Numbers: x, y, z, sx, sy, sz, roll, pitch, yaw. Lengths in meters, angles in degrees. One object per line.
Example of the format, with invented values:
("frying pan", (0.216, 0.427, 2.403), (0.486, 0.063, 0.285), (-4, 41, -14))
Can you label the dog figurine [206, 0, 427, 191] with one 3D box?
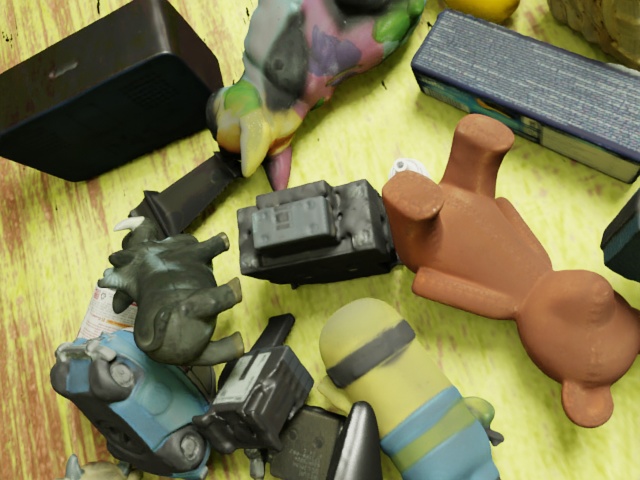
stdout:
("dog figurine", (-0.010, -0.150, 0.496), (0.192, 0.108, 0.219), (10, 86, 20))

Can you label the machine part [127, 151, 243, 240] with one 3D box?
("machine part", (-0.137, -0.041, 0.553), (0.139, 0.039, 0.084), (-35, 63, 12))

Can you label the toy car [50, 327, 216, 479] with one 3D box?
("toy car", (-0.149, 0.131, 0.477), (0.109, 0.161, 0.103), (-12, 28, 37))

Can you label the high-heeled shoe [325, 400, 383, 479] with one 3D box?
("high-heeled shoe", (0.064, 0.243, 0.369), (0.145, 0.086, 0.248), (9, 93, 2))

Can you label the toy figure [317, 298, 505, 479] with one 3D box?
("toy figure", (0.070, 0.123, 0.406), (0.180, 0.082, 0.089), (52, 142, 27))

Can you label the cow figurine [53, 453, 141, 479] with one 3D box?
("cow figurine", (-0.179, 0.264, 0.453), (0.195, 0.085, 0.127), (10, 83, 46))

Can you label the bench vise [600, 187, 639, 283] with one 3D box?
("bench vise", (0.308, -0.008, 0.309), (0.241, 0.128, 0.223), (18, 59, 16))

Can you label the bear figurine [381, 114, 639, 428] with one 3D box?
("bear figurine", (0.146, 0.022, 0.383), (0.120, 0.131, 0.196), (-37, 58, -20))

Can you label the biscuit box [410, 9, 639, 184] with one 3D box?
("biscuit box", (0.175, -0.121, 0.440), (0.203, 0.059, 0.063), (32, 92, 23))

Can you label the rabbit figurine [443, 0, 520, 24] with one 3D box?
("rabbit figurine", (0.139, -0.278, 0.464), (0.163, 0.122, 0.173), (9, 100, 16))

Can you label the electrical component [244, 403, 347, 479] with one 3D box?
("electrical component", (-0.011, 0.180, 0.448), (0.102, 0.045, 0.078), (16, 85, 23))

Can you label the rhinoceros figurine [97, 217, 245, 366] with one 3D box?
("rhinoceros figurine", (-0.128, 0.039, 0.457), (0.112, 0.073, 0.190), (-11, 30, -21))

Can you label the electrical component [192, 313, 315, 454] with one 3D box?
("electrical component", (-0.049, 0.121, 0.464), (0.075, 0.119, 0.047), (-18, 115, 30))

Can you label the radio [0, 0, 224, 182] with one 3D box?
("radio", (-0.217, -0.143, 0.555), (0.230, 0.131, 0.073), (-18, 72, 16))

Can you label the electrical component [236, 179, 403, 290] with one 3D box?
("electrical component", (-0.001, -0.001, 0.439), (0.115, 0.134, 0.058), (-14, 73, 19))
